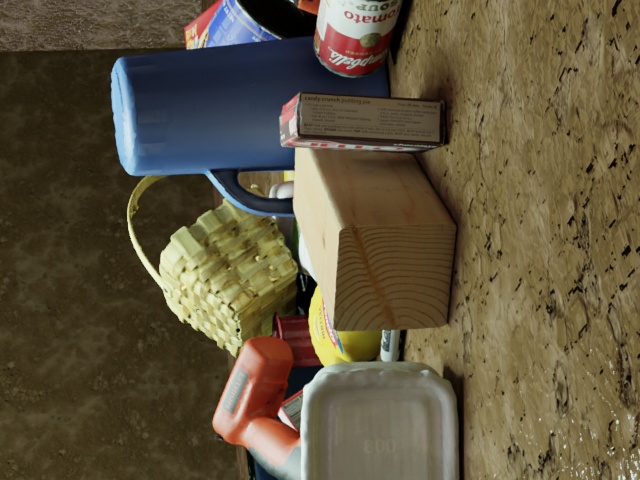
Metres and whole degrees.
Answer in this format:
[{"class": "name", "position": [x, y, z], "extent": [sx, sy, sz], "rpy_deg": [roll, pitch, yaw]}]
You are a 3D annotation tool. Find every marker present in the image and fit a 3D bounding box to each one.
[{"class": "marker", "position": [0.065, 0.081, 0.949], "extent": [0.020, 0.020, 0.121], "rpy_deg": [-106, 16, -54]}]

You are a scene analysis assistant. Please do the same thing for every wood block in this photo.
[{"class": "wood block", "position": [0.037, -0.019, 0.871], "extent": [0.206, 0.090, 0.091], "rpy_deg": [-109, 19, -60]}]

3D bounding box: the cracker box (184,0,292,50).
[{"class": "cracker box", "position": [-0.066, -0.209, 1.220], "extent": [0.214, 0.071, 0.164], "rpy_deg": [-25, 65, 45]}]

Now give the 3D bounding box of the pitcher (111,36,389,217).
[{"class": "pitcher", "position": [-0.064, -0.111, 0.987], "extent": [0.149, 0.242, 0.145], "rpy_deg": [-113, 22, -47]}]

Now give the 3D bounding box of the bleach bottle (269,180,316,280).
[{"class": "bleach bottle", "position": [-0.008, 0.002, 1.248], "extent": [0.251, 0.068, 0.102], "rpy_deg": [-128, 34, -70]}]

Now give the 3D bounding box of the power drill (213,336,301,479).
[{"class": "power drill", "position": [-0.010, 0.161, 0.927], "extent": [0.188, 0.057, 0.184], "rpy_deg": [39, 110, 46]}]

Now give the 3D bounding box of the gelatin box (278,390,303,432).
[{"class": "gelatin box", "position": [0.011, 0.181, 1.044], "extent": [0.089, 0.073, 0.030], "rpy_deg": [52, 159, 17]}]

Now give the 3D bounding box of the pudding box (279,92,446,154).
[{"class": "pudding box", "position": [0.030, -0.088, 0.815], "extent": [0.090, 0.113, 0.039], "rpy_deg": [-169, 80, -81]}]

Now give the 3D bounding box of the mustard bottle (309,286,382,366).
[{"class": "mustard bottle", "position": [0.031, 0.073, 1.037], "extent": [0.192, 0.058, 0.096], "rpy_deg": [123, 141, -74]}]

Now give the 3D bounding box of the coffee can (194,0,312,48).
[{"class": "coffee can", "position": [-0.081, -0.180, 1.097], "extent": [0.140, 0.102, 0.103], "rpy_deg": [-52, 31, 29]}]

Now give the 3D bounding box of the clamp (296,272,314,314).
[{"class": "clamp", "position": [-0.032, 0.090, 1.421], "extent": [0.120, 0.039, 0.171], "rpy_deg": [51, -138, -51]}]

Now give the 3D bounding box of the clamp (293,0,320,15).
[{"class": "clamp", "position": [0.001, -0.301, 0.983], "extent": [0.165, 0.036, 0.210], "rpy_deg": [-47, 37, 48]}]

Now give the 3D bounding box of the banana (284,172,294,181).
[{"class": "banana", "position": [-0.027, -0.075, 1.411], "extent": [0.070, 0.037, 0.198], "rpy_deg": [-123, 31, -73]}]

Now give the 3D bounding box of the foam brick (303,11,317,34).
[{"class": "foam brick", "position": [0.013, -0.250, 1.059], "extent": [0.051, 0.053, 0.078], "rpy_deg": [-102, 12, -45]}]

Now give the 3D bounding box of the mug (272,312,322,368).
[{"class": "mug", "position": [-0.009, 0.139, 1.226], "extent": [0.093, 0.081, 0.117], "rpy_deg": [152, 115, -80]}]

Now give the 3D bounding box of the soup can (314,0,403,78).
[{"class": "soup can", "position": [0.034, -0.195, 0.901], "extent": [0.102, 0.068, 0.068], "rpy_deg": [105, 160, -61]}]
